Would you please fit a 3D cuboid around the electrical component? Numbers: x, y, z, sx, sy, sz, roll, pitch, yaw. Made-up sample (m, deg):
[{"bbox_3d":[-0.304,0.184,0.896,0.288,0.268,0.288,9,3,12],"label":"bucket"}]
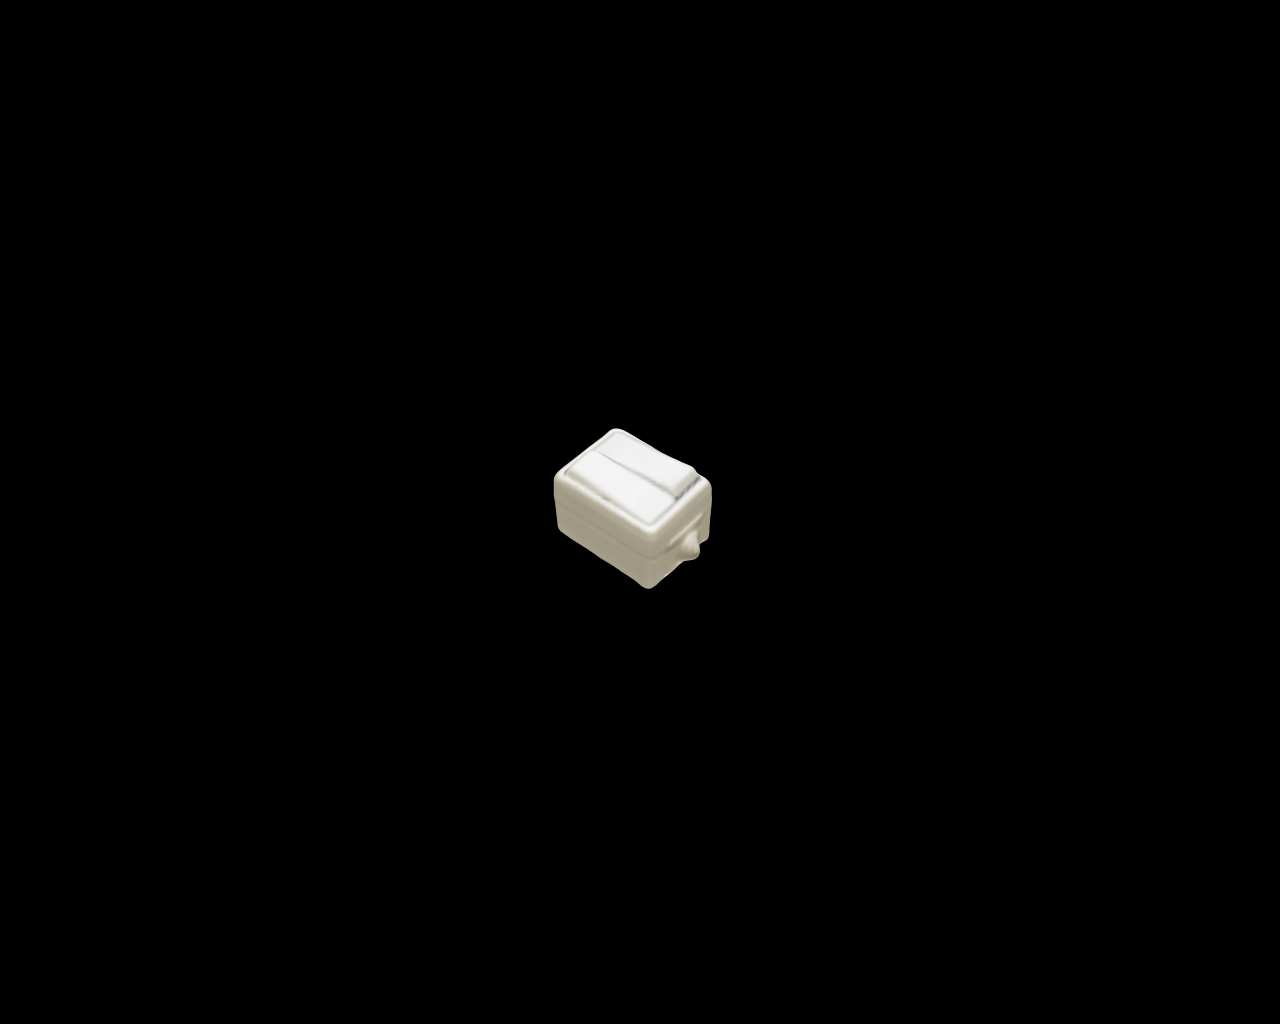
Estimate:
[{"bbox_3d":[0.001,-0.003,0.650,0.096,0.061,0.062,32,55,27],"label":"electrical component"}]
